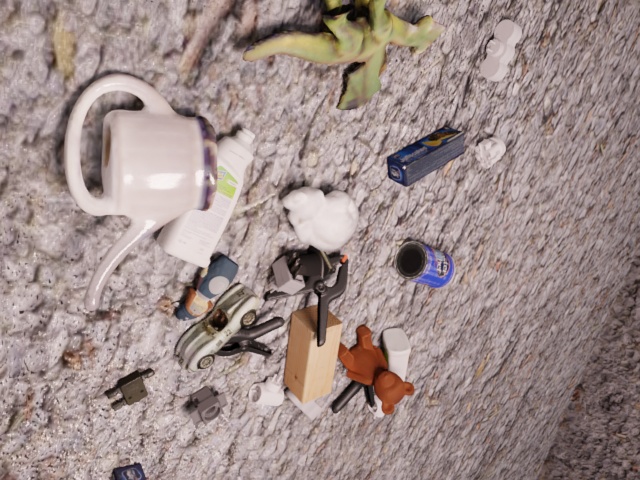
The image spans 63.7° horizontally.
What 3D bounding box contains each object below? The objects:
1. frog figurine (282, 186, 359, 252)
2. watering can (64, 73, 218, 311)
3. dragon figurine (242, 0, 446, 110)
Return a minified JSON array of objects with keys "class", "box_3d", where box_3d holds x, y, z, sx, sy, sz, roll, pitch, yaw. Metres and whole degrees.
[{"class":"frog figurine","box_3d":[0.003,-0.053,1.051,0.137,0.125,0.157,-34,147,6]},{"class":"watering can","box_3d":[-0.265,-0.074,0.789,0.225,0.104,0.346,-3,96,-30]},{"class":"dragon figurine","box_3d":[0.061,-0.341,0.960,0.413,0.124,0.237,-31,139,-12]}]
